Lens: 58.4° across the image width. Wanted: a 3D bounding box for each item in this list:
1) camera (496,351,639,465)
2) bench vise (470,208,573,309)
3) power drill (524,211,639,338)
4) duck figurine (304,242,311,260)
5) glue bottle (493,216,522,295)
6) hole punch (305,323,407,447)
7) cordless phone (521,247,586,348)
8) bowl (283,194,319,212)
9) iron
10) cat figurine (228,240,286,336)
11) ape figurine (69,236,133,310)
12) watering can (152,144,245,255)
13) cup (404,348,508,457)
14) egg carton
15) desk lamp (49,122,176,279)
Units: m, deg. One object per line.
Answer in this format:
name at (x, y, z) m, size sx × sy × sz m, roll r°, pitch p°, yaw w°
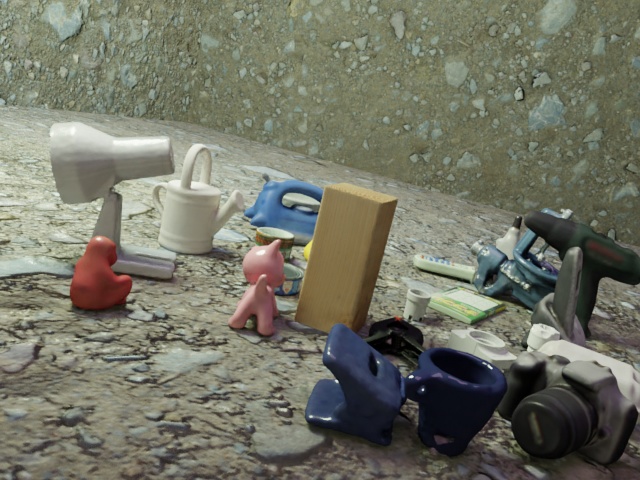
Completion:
camera at (0.266, 0.184, 0.651) m, size 0.137 × 0.101 × 0.142 m, roll 0°, pitch 18°, yaw -42°
bench vise at (0.416, 0.027, 1.173) m, size 0.207 × 0.220 × 0.122 m, roll 16°, pitch 14°, yaw 14°
power drill at (0.474, 0.070, 1.079) m, size 0.229 × 0.208 × 0.076 m, roll 16°, pitch 14°, yaw 12°
duck figurine at (0.011, 0.004, 1.173) m, size 0.078 × 0.086 × 0.104 m, roll 8°, pitch 14°, yaw -19°
glue bottle at (0.411, 0.029, 1.259) m, size 0.077 × 0.173 × 0.037 m, roll 23°, pitch 17°, yaw 36°
hole punch at (0.045, 0.148, 0.610) m, size 0.101 × 0.091 × 0.109 m, roll 14°, pitch 14°, yaw 5°
cordless phone at (0.414, 0.099, 0.954) m, size 0.093 × 0.185 × 0.148 m, roll 20°, pitch 15°, yaw 26°
bowl at (-0.061, -0.083, 1.485) m, size 0.167 × 0.075 × 0.167 m, roll 12°, pitch 14°, yaw -3°
iron at (-0.034, -0.068, 1.303) m, size 0.259 × 0.141 × 0.118 m, roll 8°, pitch 15°, yaw -21°
cat figurine at (-0.081, 0.056, 0.808) m, size 0.067 × 0.118 × 0.127 m, roll 12°, pitch 14°, yaw -5°
ape figurine at (-0.284, 0.040, 0.739) m, size 0.077 × 0.092 × 0.076 m, roll 20°, pitch 15°, yaw 26°
watering can at (-0.225, -0.078, 1.054) m, size 0.173 × 0.194 × 0.101 m, roll 11°, pitch 14°, yaw -9°
cup at (0.126, 0.171, 0.584) m, size 0.118 × 0.095 × 0.091 m, roll 4°, pitch 16°, yaw -34°
egg carton at (0.359, 0.192, 0.771) m, size 0.150 × 0.069 × 0.107 m, roll 19°, pitch 15°, yaw 25°
desk lamp at (-0.310, -0.065, 0.879) m, size 0.203 × 0.213 × 0.117 m, roll 9°, pitch 14°, yaw -14°
